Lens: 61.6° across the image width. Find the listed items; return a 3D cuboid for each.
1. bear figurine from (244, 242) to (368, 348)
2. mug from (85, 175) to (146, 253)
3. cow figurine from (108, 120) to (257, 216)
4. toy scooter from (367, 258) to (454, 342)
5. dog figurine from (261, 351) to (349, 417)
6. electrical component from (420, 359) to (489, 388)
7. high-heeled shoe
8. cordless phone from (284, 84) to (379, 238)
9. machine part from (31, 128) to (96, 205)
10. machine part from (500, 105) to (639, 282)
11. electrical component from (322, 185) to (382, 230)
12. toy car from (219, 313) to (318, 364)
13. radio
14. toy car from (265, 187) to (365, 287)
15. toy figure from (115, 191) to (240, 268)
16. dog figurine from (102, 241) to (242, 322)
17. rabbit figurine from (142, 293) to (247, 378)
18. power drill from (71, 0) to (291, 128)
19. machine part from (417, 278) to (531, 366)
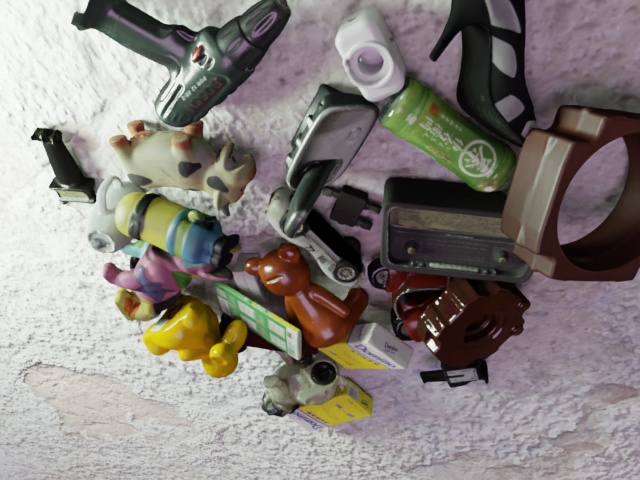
[{"bbox_3d":[-0.024,0.080,0.897,0.120,0.132,0.195,-29,102,29],"label":"bear figurine"},{"bbox_3d":[-0.320,-0.038,0.838,0.081,0.107,0.109,8,134,3],"label":"mug"},{"bbox_3d":[-0.186,-0.103,0.770,0.195,0.085,0.127,3,132,12],"label":"cow figurine"},{"bbox_3d":[0.168,0.090,0.878,0.135,0.075,0.183,-17,122,20],"label":"toy scooter"},{"bbox_3d":[-0.034,0.306,1.094,0.172,0.121,0.190,20,142,14],"label":"dog figurine"},{"bbox_3d":[0.250,0.238,1.005,0.119,0.048,0.074,-14,126,23],"label":"electrical component"},{"bbox_3d":[0.223,-0.213,0.622,0.248,0.086,0.145,30,100,-37],"label":"high-heeled shoe"},{"bbox_3d":[0.000,-0.098,0.671,0.089,0.184,0.146,28,131,-7],"label":"cordless phone"},{"bbox_3d":[-0.400,-0.111,0.839,0.084,0.039,0.138,6,134,17],"label":"machine part"},{"bbox_3d":[0.334,-0.055,0.650,0.201,0.087,0.201,2,111,-19],"label":"machine part"},{"bbox_3d":[0.043,-0.049,0.813,0.094,0.021,0.063,20,132,-7],"label":"electrical component"},{"bbox_3d":[-0.098,0.179,1.015,0.202,0.053,0.089,3,120,17],"label":"toy car"},{"bbox_3d":[0.201,-0.012,0.778,0.230,0.073,0.131,7,131,6],"label":"radio"},{"bbox_3d":[-0.002,-0.003,0.828,0.056,0.073,0.201,-33,117,29],"label":"toy car"},{"bbox_3d":[-0.211,-0.018,0.784,0.180,0.082,0.089,25,177,15],"label":"toy figure"},{"bbox_3d":[-0.240,0.057,0.909,0.219,0.108,0.191,-1,130,9],"label":"dog figurine"},{"bbox_3d":[-0.203,0.182,0.978,0.162,0.122,0.173,-15,120,36],"label":"rabbit figurine"},{"bbox_3d":[-0.174,-0.256,0.646,0.207,0.086,0.232,29,133,-24],"label":"power drill"},{"bbox_3d":[0.245,0.127,0.853,0.179,0.056,0.179,-12,131,-15],"label":"machine part"}]
